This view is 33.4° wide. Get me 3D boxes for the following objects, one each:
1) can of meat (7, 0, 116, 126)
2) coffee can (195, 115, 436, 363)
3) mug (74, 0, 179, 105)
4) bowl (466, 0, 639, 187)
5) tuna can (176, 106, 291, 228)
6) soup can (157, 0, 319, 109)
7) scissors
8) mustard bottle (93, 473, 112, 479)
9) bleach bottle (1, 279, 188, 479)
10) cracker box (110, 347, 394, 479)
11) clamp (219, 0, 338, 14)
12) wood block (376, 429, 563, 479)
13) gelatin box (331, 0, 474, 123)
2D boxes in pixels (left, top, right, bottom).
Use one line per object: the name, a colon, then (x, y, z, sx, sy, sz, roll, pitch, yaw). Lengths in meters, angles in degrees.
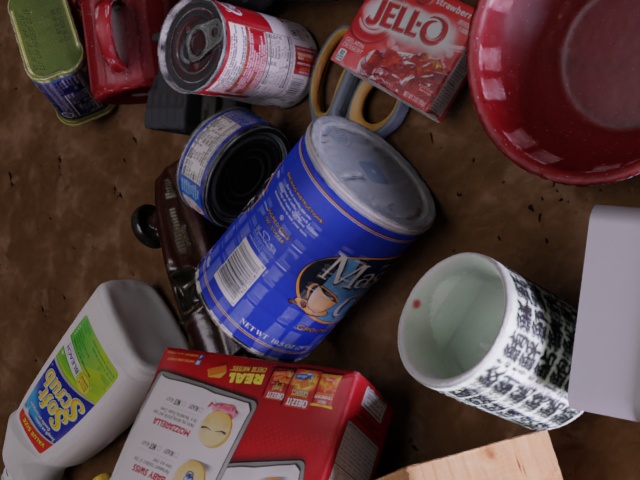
can of meat: (-0.223, -0.162, 0.918, 0.057, 0.084, 0.102, -21, 70, 0)
coffee can: (-0.005, 0.001, 0.721, 0.140, 0.102, 0.103, -49, 59, 28)
mug: (-0.149, -0.157, 0.850, 0.093, 0.117, 0.081, -7, 88, 9)
bowl: (0.165, -0.110, 0.609, 0.162, 0.055, 0.162, -2, 87, 41)
tuna can: (-0.062, -0.052, 0.784, 0.034, 0.085, 0.086, 34, 110, 34)
soup can: (-0.057, -0.133, 0.772, 0.069, 0.102, 0.068, -2, 87, 41)
scissors: (0.011, -0.051, 0.767, 0.096, 0.016, 0.202, 21, 102, 40)
mustard bottle: (-0.140, 0.273, 0.856, 0.096, 0.058, 0.192, -51, 57, 35)
bleach bottle: (-0.208, 0.148, 0.920, 0.251, 0.067, 0.103, -50, 59, 31)
cracker box: (-0.061, 0.183, 0.684, 0.164, 0.072, 0.213, 3, 61, 34)
clamp: (-0.066, -0.199, 0.773, 0.172, 0.120, 0.039, -3, 56, 55)
wood block: (0.105, 0.224, 0.605, 0.091, 0.090, 0.206, 123, 133, -68)
gelatin box: (0.060, -0.130, 0.705, 0.089, 0.030, 0.073, 35, 97, 32)
